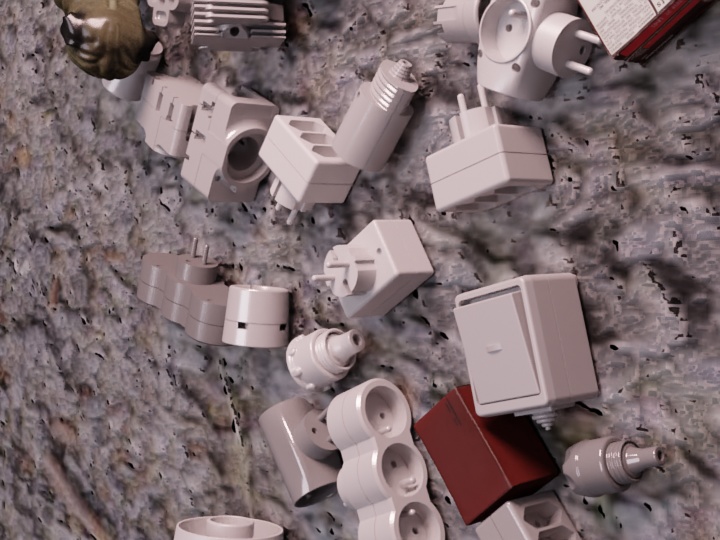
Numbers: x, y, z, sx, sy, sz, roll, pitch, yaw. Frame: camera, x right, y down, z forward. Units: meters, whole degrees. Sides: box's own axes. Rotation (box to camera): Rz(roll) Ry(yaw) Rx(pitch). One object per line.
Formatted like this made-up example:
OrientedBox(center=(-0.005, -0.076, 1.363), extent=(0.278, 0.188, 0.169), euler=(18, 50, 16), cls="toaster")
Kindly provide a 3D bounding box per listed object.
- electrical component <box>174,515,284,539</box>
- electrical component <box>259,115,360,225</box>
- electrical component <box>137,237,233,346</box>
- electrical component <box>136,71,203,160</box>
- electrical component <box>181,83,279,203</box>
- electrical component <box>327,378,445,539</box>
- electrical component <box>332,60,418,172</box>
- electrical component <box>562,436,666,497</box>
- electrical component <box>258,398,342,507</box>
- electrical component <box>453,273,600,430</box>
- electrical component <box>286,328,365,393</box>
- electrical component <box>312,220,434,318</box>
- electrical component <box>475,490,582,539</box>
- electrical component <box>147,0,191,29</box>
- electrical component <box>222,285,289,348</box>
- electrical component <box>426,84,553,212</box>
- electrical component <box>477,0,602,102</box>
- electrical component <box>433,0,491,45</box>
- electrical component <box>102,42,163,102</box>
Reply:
OrientedBox(center=(-0.110, 0.242, 0.904), extent=(0.099, 0.099, 0.064), euler=(2, 87, 48), cls="electrical component")
OrientedBox(center=(-0.047, -0.072, 0.852), extent=(0.065, 0.047, 0.076), euler=(50, 126, 34), cls="electrical component")
OrientedBox(center=(-0.148, 0.008, 0.965), extent=(0.138, 0.052, 0.073), euler=(29, 113, 44), cls="electrical component")
OrientedBox(center=(-0.161, -0.135, 0.967), extent=(0.089, 0.050, 0.055), euler=(43, 123, 47), cls="electrical component")
OrientedBox(center=(-0.109, -0.106, 0.918), extent=(0.056, 0.050, 0.089), euler=(38, 119, 41), cls="electrical component")
OrientedBox(center=(0.008, 0.157, 0.798), extent=(0.074, 0.052, 0.138), euler=(-31, 69, 45), cls="electrical component")
OrientedBox(center=(0.016, -0.116, 0.783), extent=(0.043, 0.043, 0.081), euler=(52, 127, 33), cls="electrical component")
OrientedBox(center=(0.154, 0.116, 0.646), extent=(0.061, 0.035, 0.035), euler=(-23, 75, 44), cls="electrical component")
OrientedBox(center=(-0.038, 0.136, 0.854), extent=(0.079, 0.044, 0.077), euler=(-48, 58, 38), cls="electrical component")
OrientedBox(center=(0.104, 0.054, 0.679), extent=(0.062, 0.061, 0.096), euler=(-19, 78, 47), cls="electrical component")
OrientedBox(center=(-0.023, 0.065, 0.835), extent=(0.062, 0.048, 0.048), euler=(-30, 70, 38), cls="electrical component")
OrientedBox(center=(0.000, 0.000, 0.781), extent=(0.066, 0.077, 0.047), euler=(-42, 61, 41), cls="electrical component")
OrientedBox(center=(0.108, 0.199, 0.691), extent=(0.075, 0.047, 0.083), euler=(-51, 56, 36), cls="electrical component")
OrientedBox(center=(-0.148, -0.252, 0.949), extent=(0.058, 0.057, 0.078), euler=(22, 108, 45), cls="electrical component")
OrientedBox(center=(-0.086, 0.038, 0.896), extent=(0.055, 0.055, 0.047), euler=(8, 94, 48), cls="electrical component")
OrientedBox(center=(0.081, -0.084, 0.709), extent=(0.066, 0.047, 0.076), euler=(-22, 76, 47), cls="electrical component")
OrientedBox(center=(0.117, -0.142, 0.667), extent=(0.079, 0.044, 0.077), euler=(33, 116, 42), cls="electrical component")
OrientedBox(center=(0.076, -0.169, 0.716), extent=(0.046, 0.040, 0.040), euler=(12, 101, 53), cls="electrical component")
OrientedBox(center=(-0.220, -0.198, 1.041), extent=(0.045, 0.045, 0.055), euler=(55, 128, 31), cls="electrical component")
